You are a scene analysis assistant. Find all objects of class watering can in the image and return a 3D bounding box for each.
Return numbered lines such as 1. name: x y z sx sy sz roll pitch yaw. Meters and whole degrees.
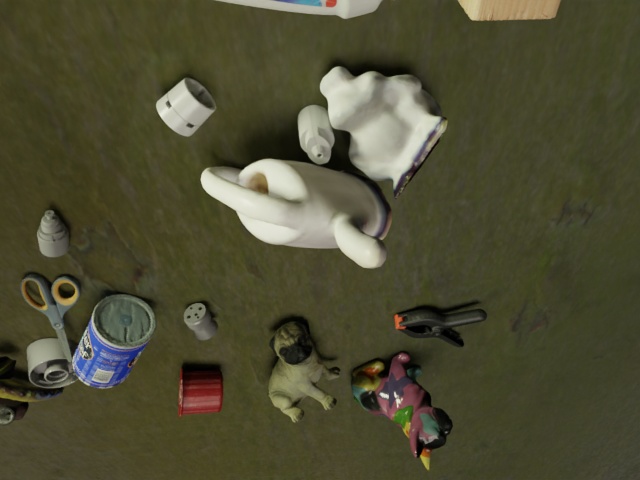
1. watering can: 0.002 -0.031 0.617 0.224 0.351 0.103 3 106 -43

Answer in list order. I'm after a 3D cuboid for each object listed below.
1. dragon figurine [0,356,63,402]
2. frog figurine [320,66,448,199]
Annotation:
1. dragon figurine: -0.690 0.245 0.914 0.243 0.124 0.403 5 160 19
2. frog figurine: 0.071 -0.151 0.649 0.160 0.125 0.134 37 138 8
